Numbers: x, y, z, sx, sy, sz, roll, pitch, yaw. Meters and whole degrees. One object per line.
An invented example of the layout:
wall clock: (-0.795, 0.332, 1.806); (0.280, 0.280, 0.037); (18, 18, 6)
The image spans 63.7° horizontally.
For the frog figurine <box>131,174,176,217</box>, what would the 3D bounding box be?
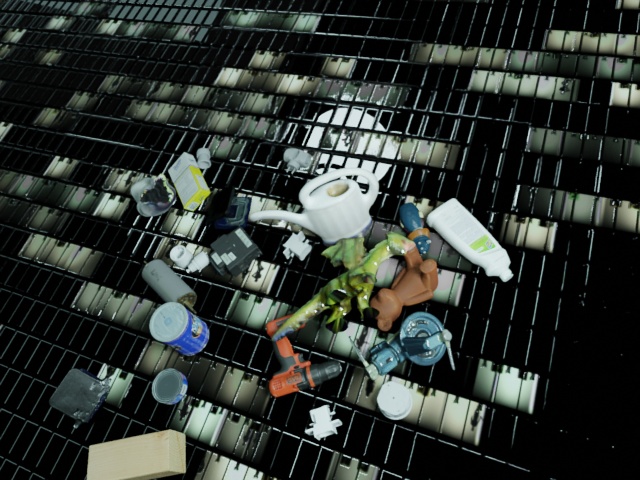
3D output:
frog figurine: (-0.539, -0.138, 1.647); (0.158, 0.121, 0.139); (-8, 63, 52)

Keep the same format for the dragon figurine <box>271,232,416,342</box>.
dragon figurine: (0.050, 0.095, 1.303); (0.407, 0.120, 0.249); (-24, 33, 18)

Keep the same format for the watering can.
watering can: (0.004, -0.070, 1.391); (0.347, 0.220, 0.106); (-23, 37, 6)
